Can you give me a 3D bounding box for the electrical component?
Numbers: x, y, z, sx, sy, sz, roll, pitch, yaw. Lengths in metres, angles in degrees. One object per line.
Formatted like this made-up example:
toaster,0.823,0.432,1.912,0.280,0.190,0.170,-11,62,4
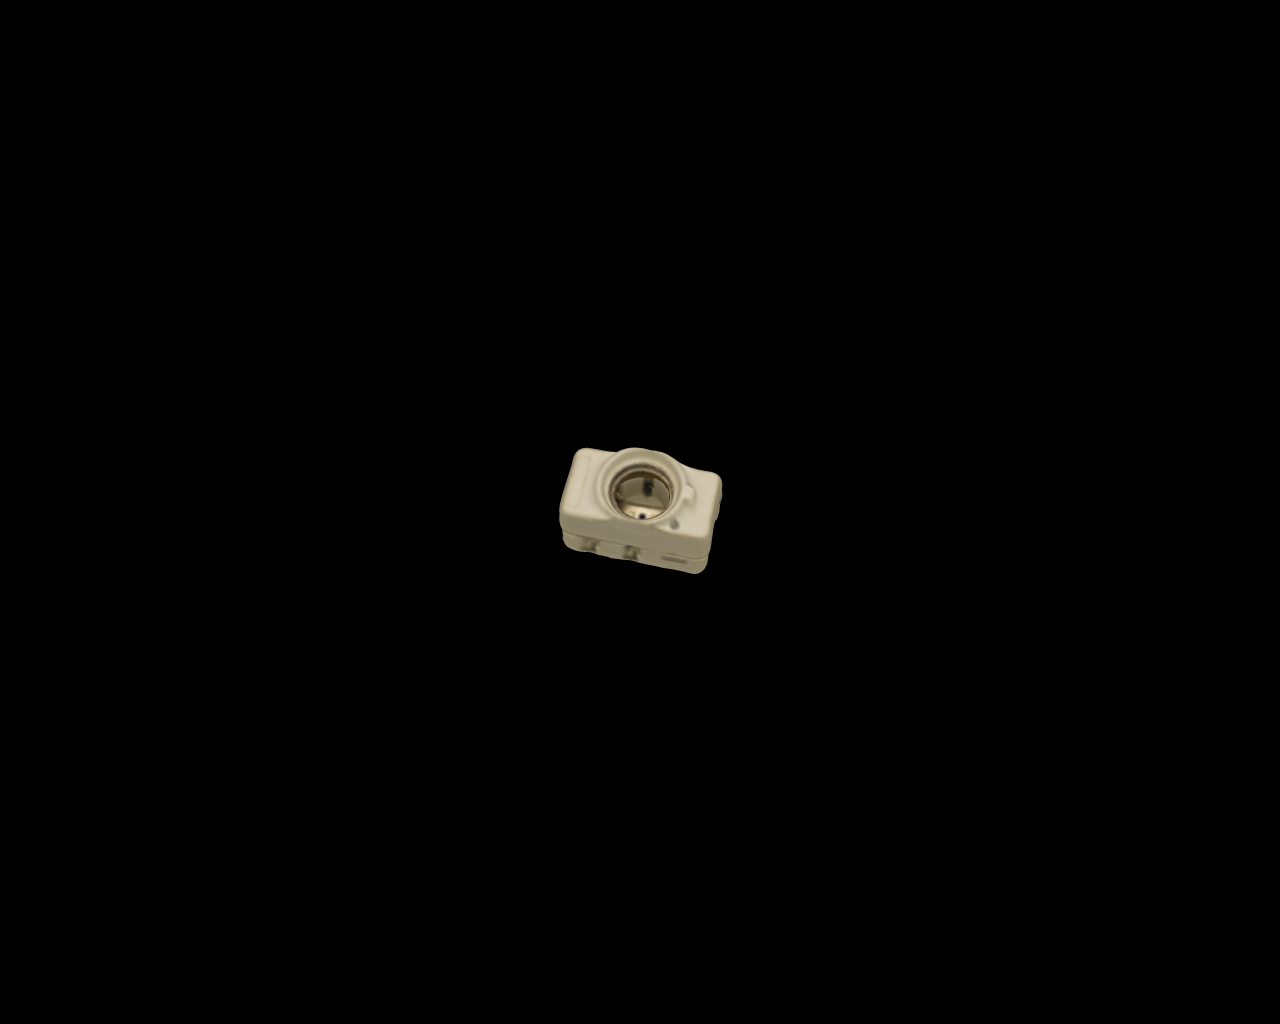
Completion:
electrical component,0.001,-0.003,0.650,0.089,0.050,0.055,11,-29,7
